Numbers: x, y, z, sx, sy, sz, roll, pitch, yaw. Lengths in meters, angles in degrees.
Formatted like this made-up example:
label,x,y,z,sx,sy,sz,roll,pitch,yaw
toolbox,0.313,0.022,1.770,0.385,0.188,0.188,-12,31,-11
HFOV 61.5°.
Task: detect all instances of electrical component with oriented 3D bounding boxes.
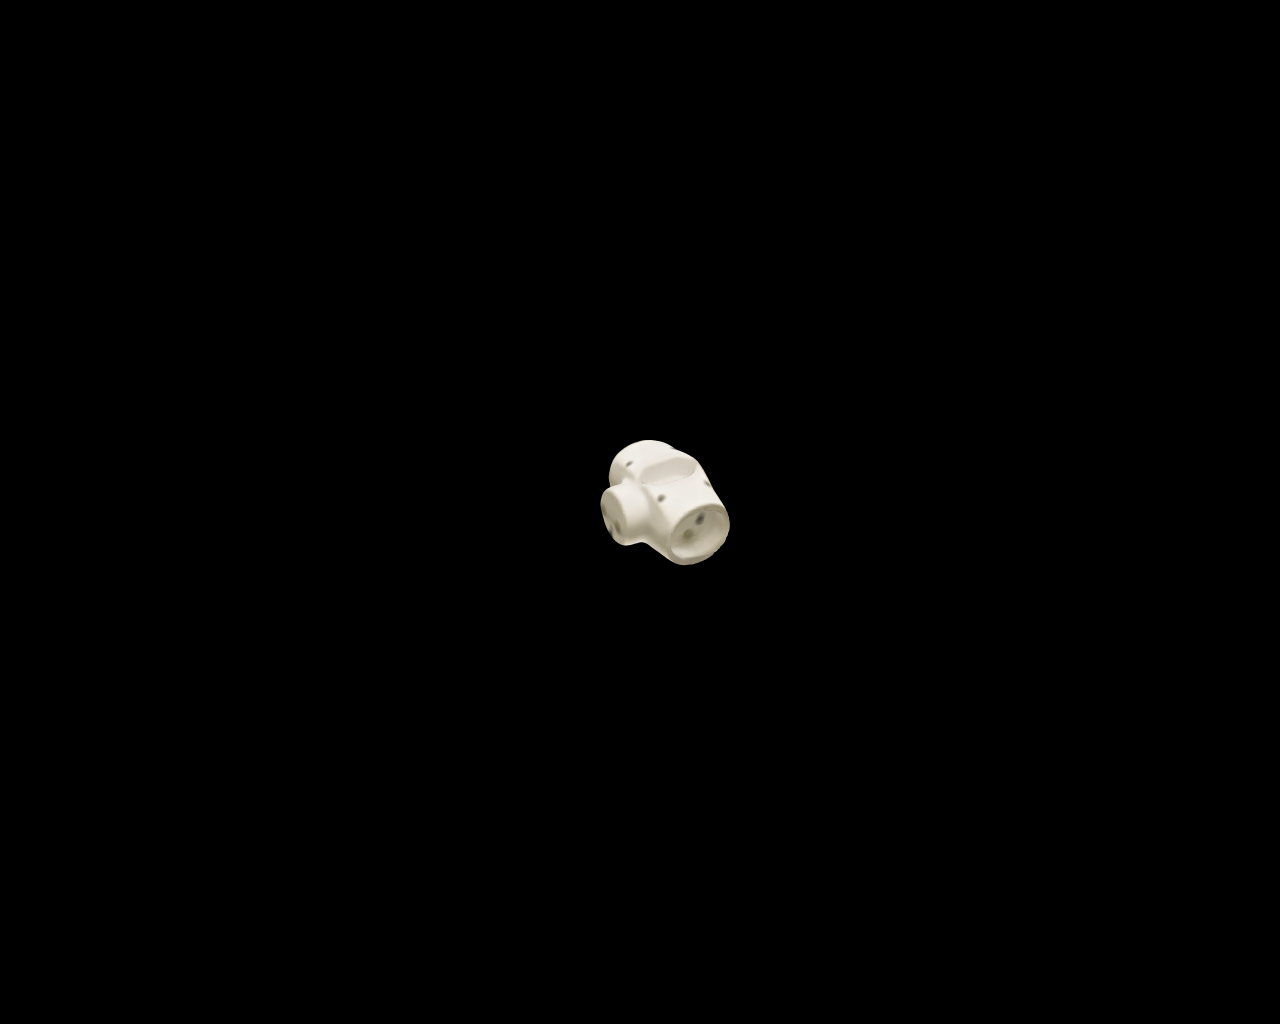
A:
label,x,y,z,sx,sy,sz,roll,pitch,yaw
electrical component,0.001,-0.003,0.650,0.079,0.043,0.077,-17,41,-21
